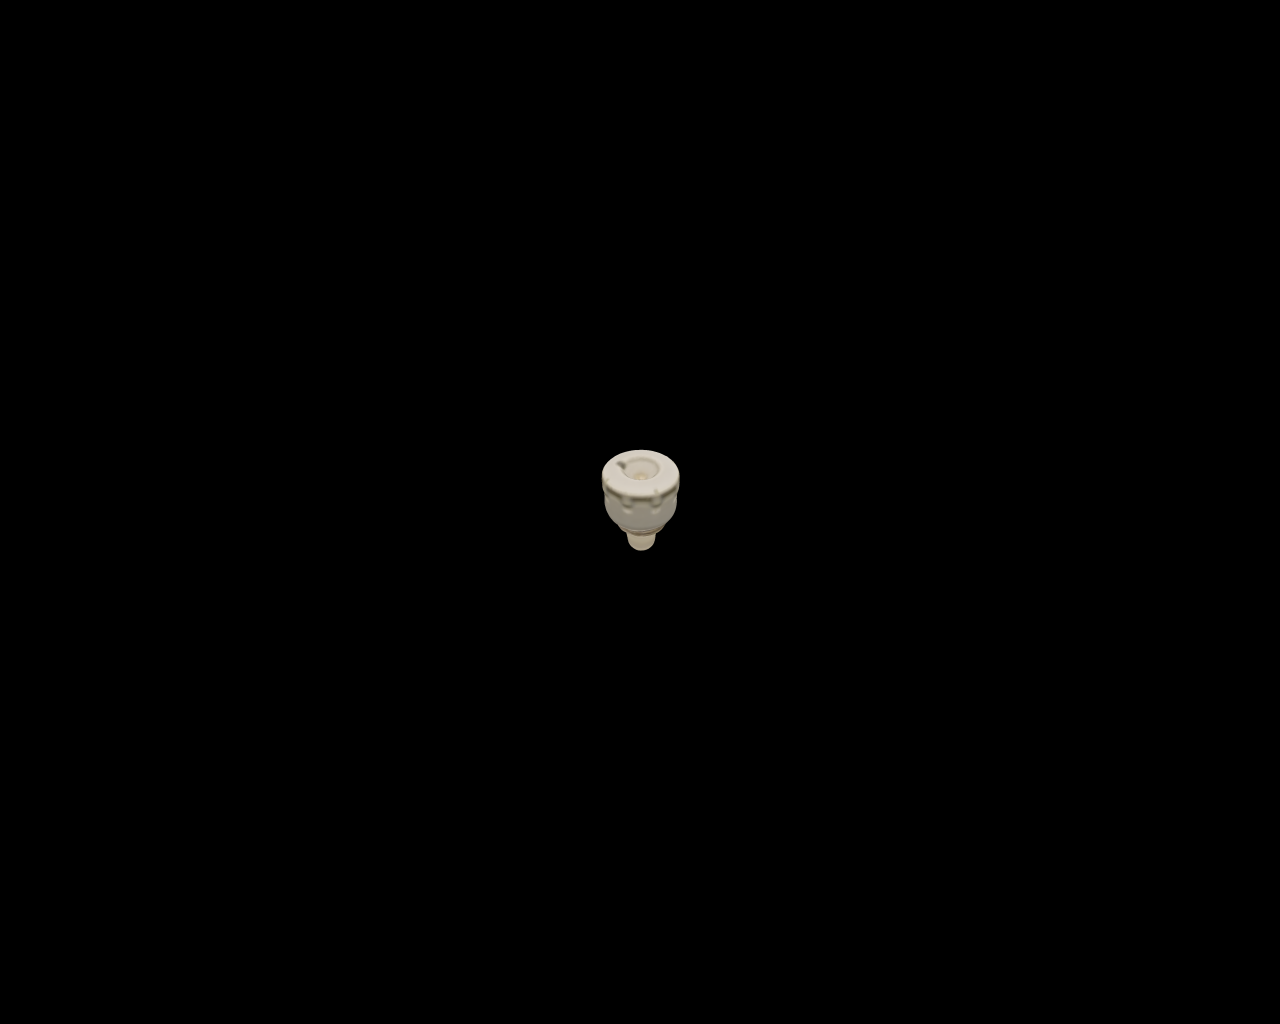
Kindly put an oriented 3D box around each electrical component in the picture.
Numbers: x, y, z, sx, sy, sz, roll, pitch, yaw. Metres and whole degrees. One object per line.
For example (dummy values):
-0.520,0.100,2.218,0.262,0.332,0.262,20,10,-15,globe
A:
0.001,-0.003,0.650,0.048,0.062,0.048,0,39,0,electrical component
